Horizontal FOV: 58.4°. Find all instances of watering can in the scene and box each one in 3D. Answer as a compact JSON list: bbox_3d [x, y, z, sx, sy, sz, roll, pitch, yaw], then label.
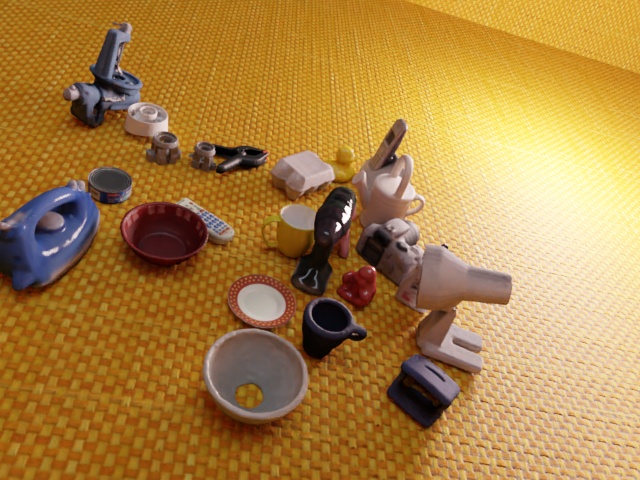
[{"bbox_3d":[0.160,-0.110,1.318,0.173,0.194,0.100,-2,45,-26],"label":"watering can"}]

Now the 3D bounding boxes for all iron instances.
[{"bbox_3d":[-0.464,-0.034,0.989,0.118,0.141,0.258,25,39,5],"label":"iron"}]

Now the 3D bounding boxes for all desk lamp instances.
[{"bbox_3d":[0.254,0.122,1.081,0.203,0.213,0.118,21,39,-1],"label":"desk lamp"}]

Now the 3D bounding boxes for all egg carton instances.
[{"bbox_3d":[-0.041,-0.158,1.380,0.107,0.069,0.151,41,43,22],"label":"egg carton"}]

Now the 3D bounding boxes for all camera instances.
[{"bbox_3d":[0.177,0.007,1.267,0.143,0.101,0.137,41,43,22],"label":"camera"}]

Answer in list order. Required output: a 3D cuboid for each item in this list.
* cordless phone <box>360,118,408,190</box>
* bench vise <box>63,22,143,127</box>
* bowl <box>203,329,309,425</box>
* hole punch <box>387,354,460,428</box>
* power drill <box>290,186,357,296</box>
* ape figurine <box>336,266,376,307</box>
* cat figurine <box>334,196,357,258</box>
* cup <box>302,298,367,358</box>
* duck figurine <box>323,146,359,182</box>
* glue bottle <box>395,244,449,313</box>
[{"bbox_3d":[0.178,-0.200,1.437,0.094,0.185,0.147,2,43,-23],"label":"cordless phone"},{"bbox_3d":[-0.482,-0.376,1.308,0.121,0.220,0.207,21,39,-1],"label":"bench vise"},{"bbox_3d":[-0.107,0.227,0.907,0.167,0.075,0.167,13,40,-11],"label":"bowl"},{"bbox_3d":[0.187,0.250,1.002,0.108,0.091,0.101,38,42,19],"label":"hole punch"},{"bbox_3d":[0.010,0.004,1.109,0.075,0.208,0.230,22,39,0],"label":"power drill"},{"bbox_3d":[0.083,0.086,1.141,0.076,0.092,0.077,5,42,-19],"label":"ape figurine"},{"bbox_3d":[0.049,-0.046,1.255,0.067,0.118,0.127,12,40,-11],"label":"cat figurine"},{"bbox_3d":[0.017,0.168,1.015,0.118,0.095,0.092,20,39,-2],"label":"cup"},{"bbox_3d":[0.052,-0.201,1.458,0.105,0.086,0.077,-6,46,-29],"label":"duck figurine"},{"bbox_3d":[0.216,0.071,1.155,0.078,0.173,0.037,25,39,5],"label":"glue bottle"}]
